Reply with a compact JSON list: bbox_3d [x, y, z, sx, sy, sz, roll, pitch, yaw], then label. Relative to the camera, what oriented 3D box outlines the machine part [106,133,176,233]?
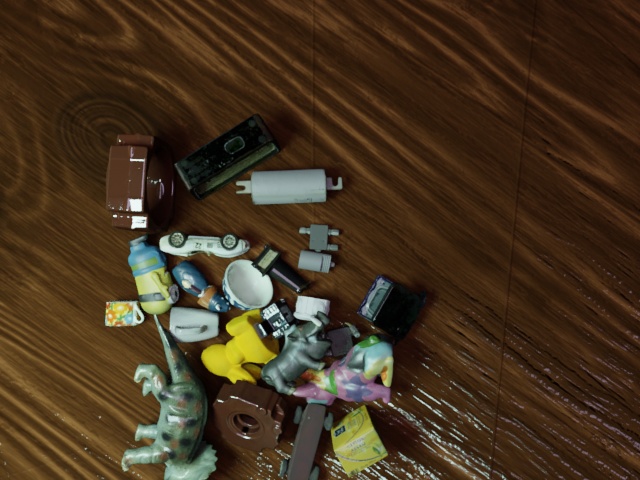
[{"bbox_3d":[-0.383,-0.118,1.159,0.087,0.201,0.201,3,88,1],"label":"machine part"}]

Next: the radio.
[{"bbox_3d":[-0.204,-0.183,1.201,0.230,0.131,0.073,-33,87,-2],"label":"radio"}]

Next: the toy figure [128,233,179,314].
[{"bbox_3d":[-0.382,0.078,1.212,0.089,0.082,0.180,-22,95,16],"label":"toy figure"}]

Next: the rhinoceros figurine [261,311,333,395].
[{"bbox_3d":[-0.042,0.236,1.139,0.112,0.073,0.190,43,89,4],"label":"rhinoceros figurine"}]

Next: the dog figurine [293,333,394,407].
[{"bbox_3d":[0.048,0.290,1.179,0.219,0.108,0.191,-1,123,0],"label":"dog figurine"}]

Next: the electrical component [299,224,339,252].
[{"bbox_3d":[-0.003,-0.004,1.250,0.094,0.021,0.063,5,88,-1],"label":"electrical component"}]

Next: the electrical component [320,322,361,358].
[{"bbox_3d":[0.043,0.227,1.229,0.102,0.045,0.078,-7,86,-1],"label":"electrical component"}]

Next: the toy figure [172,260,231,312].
[{"bbox_3d":[-0.267,0.111,1.221,0.154,0.058,0.064,45,54,2],"label":"toy figure"}]

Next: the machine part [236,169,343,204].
[{"bbox_3d":[-0.070,-0.121,1.227,0.243,0.079,0.079,-1,87,-2],"label":"machine part"}]

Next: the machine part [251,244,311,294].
[{"bbox_3d":[-0.086,0.073,1.226,0.139,0.039,0.084,35,52,-2],"label":"machine part"}]

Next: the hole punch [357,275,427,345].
[{"bbox_3d":[0.160,0.152,1.224,0.115,0.092,0.142,33,84,-28],"label":"hole punch"}]

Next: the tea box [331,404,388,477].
[{"bbox_3d":[0.081,0.427,1.158,0.098,0.169,0.068,-29,90,-4],"label":"tea box"}]

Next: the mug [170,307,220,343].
[{"bbox_3d":[-0.278,0.189,1.199,0.107,0.109,0.080,-1,88,-12],"label":"mug"}]

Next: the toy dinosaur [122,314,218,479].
[{"bbox_3d":[-0.300,0.372,1.142,0.192,0.131,0.404,9,96,-4],"label":"toy dinosaur"}]

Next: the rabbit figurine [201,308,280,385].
[{"bbox_3d":[-0.179,0.253,1.206,0.173,0.122,0.162,-27,98,12],"label":"rabbit figurine"}]

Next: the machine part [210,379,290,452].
[{"bbox_3d":[-0.154,0.386,1.170,0.180,0.056,0.179,9,123,13],"label":"machine part"}]

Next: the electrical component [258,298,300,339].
[{"bbox_3d":[-0.096,0.176,1.189,0.048,0.119,0.075,-35,82,11],"label":"electrical component"}]

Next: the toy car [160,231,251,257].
[{"bbox_3d":[-0.259,0.012,1.219,0.202,0.073,0.056,3,84,-1],"label":"toy car"}]

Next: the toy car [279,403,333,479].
[{"bbox_3d":[-0.030,0.454,1.201,0.089,0.053,0.202,13,100,-2],"label":"toy car"}]
